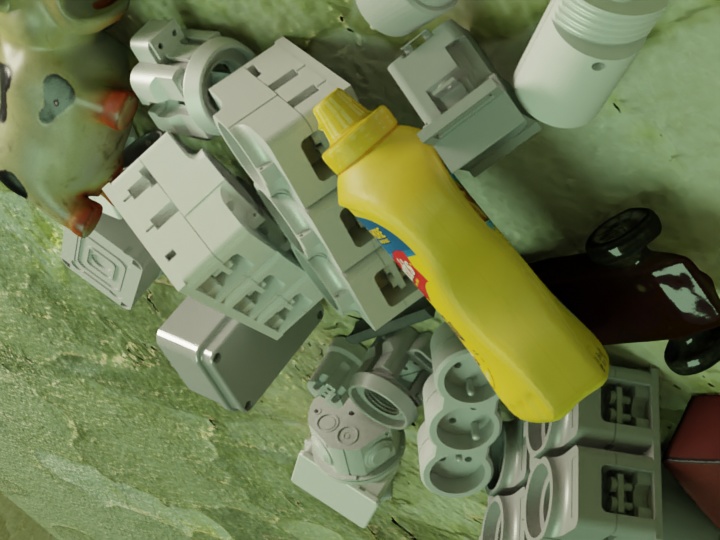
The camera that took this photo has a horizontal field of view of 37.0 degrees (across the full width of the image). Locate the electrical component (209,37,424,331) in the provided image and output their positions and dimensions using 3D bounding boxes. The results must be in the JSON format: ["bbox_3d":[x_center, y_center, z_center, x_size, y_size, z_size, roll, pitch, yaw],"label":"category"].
[{"bbox_3d":[-0.021,-0.046,0.623,0.089,0.062,0.150,45,168,50],"label":"electrical component"}]

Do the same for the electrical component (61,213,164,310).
[{"bbox_3d":[-0.198,-0.025,0.893,0.078,0.057,0.113,36,152,-1],"label":"electrical component"}]

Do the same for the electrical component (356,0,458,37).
[{"bbox_3d":[0.030,-0.134,0.486,0.040,0.040,0.078,46,150,-18],"label":"electrical component"}]

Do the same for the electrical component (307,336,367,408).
[{"bbox_3d":[-0.016,0.083,0.870,0.040,0.046,0.040,27,151,16],"label":"electrical component"}]

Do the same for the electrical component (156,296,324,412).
[{"bbox_3d":[-0.088,0.041,0.814,0.057,0.113,0.078,18,148,36],"label":"electrical component"}]

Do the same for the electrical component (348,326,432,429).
[{"bbox_3d":[0.027,0.082,0.807,0.058,0.057,0.078,42,152,-12],"label":"electrical component"}]

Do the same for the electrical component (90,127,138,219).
[{"bbox_3d":[-0.207,-0.091,0.812,0.076,0.047,0.083,21,149,26],"label":"electrical component"}]

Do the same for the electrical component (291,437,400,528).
[{"bbox_3d":[-0.014,0.195,1.039,0.100,0.048,0.099,32,152,8],"label":"electrical component"}]

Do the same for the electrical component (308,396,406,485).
[{"bbox_3d":[-0.003,0.135,0.902,0.080,0.080,0.051,20,143,27],"label":"electrical component"}]

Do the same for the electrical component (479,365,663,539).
[{"bbox_3d":[0.132,0.142,0.715,0.060,0.105,0.186,10,153,-7],"label":"electrical component"}]

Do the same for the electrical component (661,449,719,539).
[{"bbox_3d":[0.207,0.180,0.712,0.060,0.108,0.108,23,150,12],"label":"electrical component"}]

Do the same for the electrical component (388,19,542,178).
[{"bbox_3d":[0.049,-0.082,0.513,0.063,0.042,0.081,56,-163,9],"label":"electrical component"}]

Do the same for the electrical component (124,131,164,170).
[{"bbox_3d":[-0.127,-0.059,0.777,0.079,0.043,0.077,2,137,47],"label":"electrical component"}]

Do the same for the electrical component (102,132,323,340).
[{"bbox_3d":[-0.084,-0.020,0.697,0.089,0.062,0.150,50,-176,23],"label":"electrical component"}]

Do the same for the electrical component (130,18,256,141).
[{"bbox_3d":[-0.095,-0.111,0.644,0.057,0.058,0.078,15,146,40],"label":"electrical component"}]

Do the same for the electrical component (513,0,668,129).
[{"bbox_3d":[0.098,-0.101,0.459,0.043,0.043,0.081,33,152,6],"label":"electrical component"}]

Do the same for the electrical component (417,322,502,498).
[{"bbox_3d":[0.070,0.086,0.758,0.052,0.073,0.138,3,125,-3],"label":"electrical component"}]
